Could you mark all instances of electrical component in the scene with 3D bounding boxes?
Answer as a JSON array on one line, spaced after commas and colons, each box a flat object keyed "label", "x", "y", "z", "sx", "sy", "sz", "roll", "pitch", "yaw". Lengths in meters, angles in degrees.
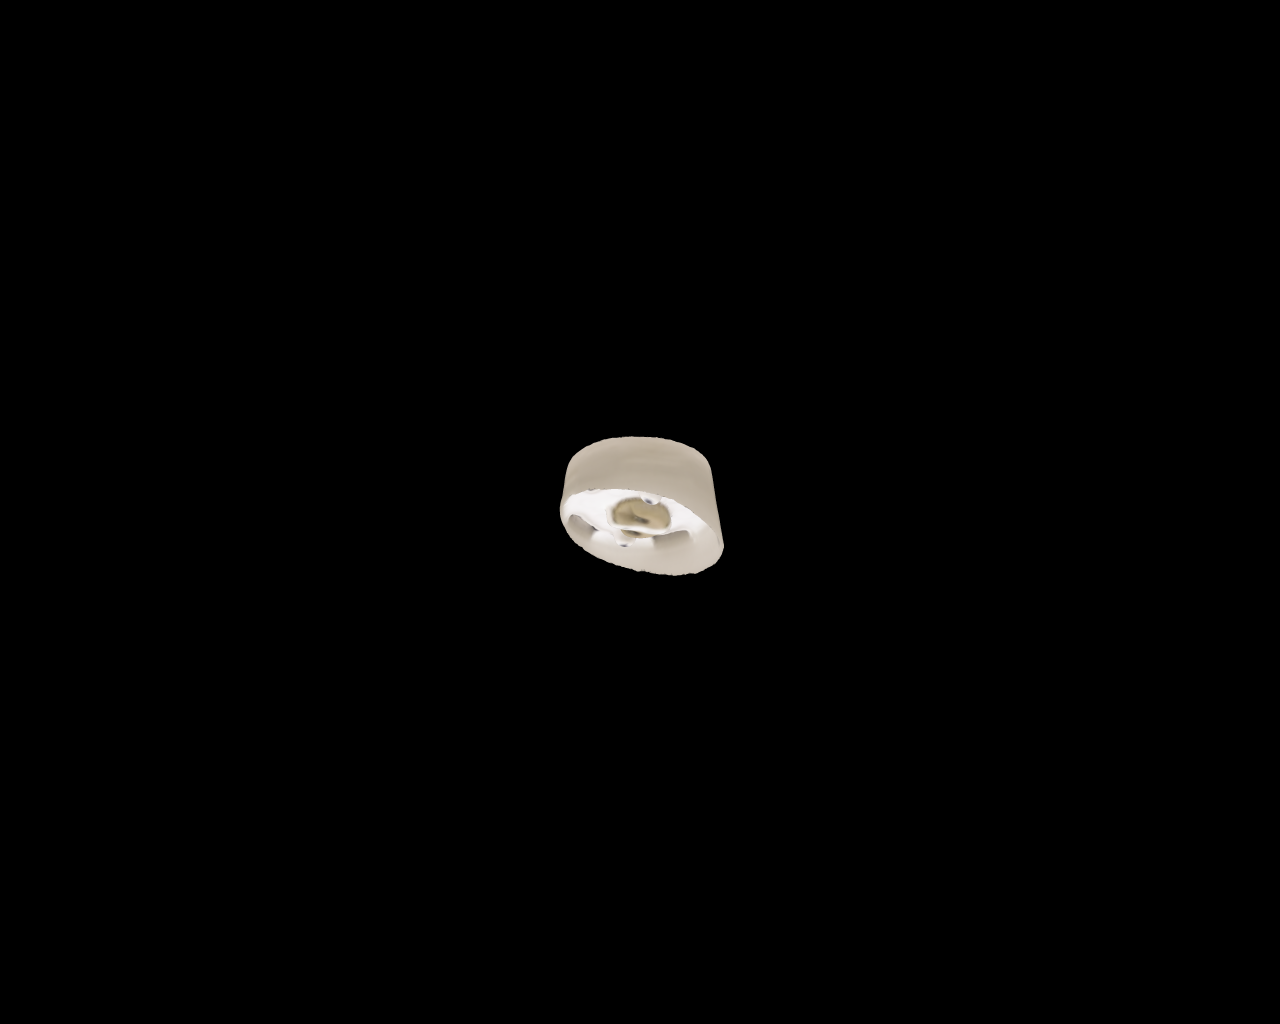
[{"label": "electrical component", "x": 0.001, "y": -0.003, "z": 0.650, "sx": 0.099, "sy": 0.064, "sz": 0.099, "roll": 0, "pitch": -28, "yaw": 0}]
